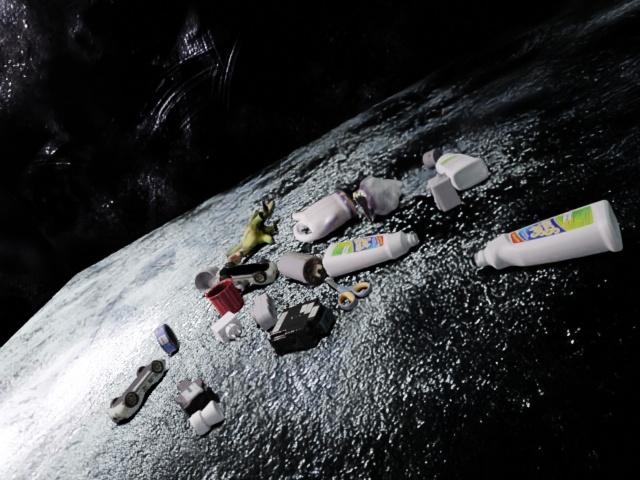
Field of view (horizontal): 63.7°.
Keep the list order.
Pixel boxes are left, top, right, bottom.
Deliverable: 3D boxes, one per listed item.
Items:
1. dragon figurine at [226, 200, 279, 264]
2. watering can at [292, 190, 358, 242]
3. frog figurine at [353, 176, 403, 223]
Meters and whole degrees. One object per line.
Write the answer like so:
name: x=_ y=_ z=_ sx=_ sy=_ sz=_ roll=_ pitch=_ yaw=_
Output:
dragon figurine: x=-0.279 y=-0.016 z=1.999 sx=0.241 sy=0.121 sz=0.417 roll=-35 pitch=16 yaw=15
watering can: x=0.005 y=-0.087 z=1.721 sx=0.224 sy=0.103 sz=0.352 roll=-31 pitch=19 yaw=0
frog figurine: x=0.196 y=-0.146 z=1.577 sx=0.161 sy=0.120 sz=0.140 roll=-28 pitch=49 yaw=-17
